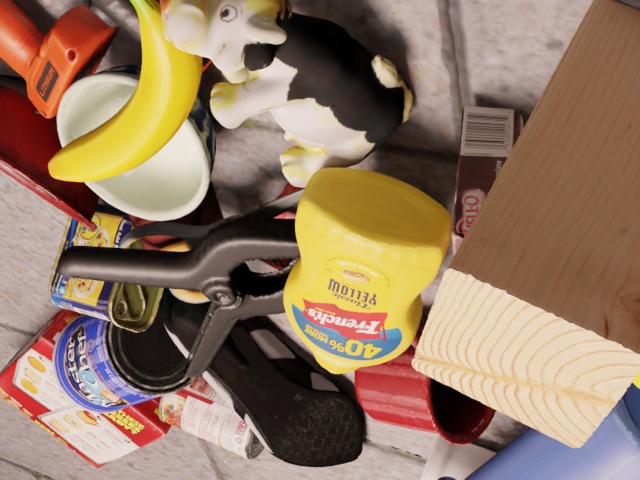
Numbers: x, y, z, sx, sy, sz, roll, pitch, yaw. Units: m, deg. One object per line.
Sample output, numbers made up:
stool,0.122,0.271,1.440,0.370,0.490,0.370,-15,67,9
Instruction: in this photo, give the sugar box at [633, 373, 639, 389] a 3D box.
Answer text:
sugar box,0.204,0.039,0.638,0.176,0.093,0.048,43,142,-14

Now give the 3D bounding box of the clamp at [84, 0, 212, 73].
clamp,-0.141,-0.166,0.692,0.171,0.039,0.120,43,-175,-44

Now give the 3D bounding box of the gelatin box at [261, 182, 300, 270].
gelatin box,-0.005,0.001,0.815,0.073,0.030,0.089,31,145,4

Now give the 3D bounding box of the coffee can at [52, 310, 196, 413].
coffee can,-0.183,0.106,1.015,0.102,0.102,0.141,44,147,-15

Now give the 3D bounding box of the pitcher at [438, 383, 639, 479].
pitcher,0.180,0.205,0.770,0.149,0.144,0.243,39,126,2

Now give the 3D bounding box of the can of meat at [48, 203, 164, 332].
can of meat,-0.179,0.020,0.918,0.084,0.102,0.057,11,171,33

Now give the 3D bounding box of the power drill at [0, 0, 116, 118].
power drill,-0.235,-0.186,0.754,0.187,0.057,0.185,40,149,-5

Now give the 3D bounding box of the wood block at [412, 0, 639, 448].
wood block,0.134,-0.016,0.530,0.091,0.205,0.090,26,145,10

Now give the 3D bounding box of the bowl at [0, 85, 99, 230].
bowl,-0.233,-0.075,0.856,0.162,0.055,0.162,33,171,5

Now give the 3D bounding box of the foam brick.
foam brick,-0.113,-0.009,0.872,0.051,0.053,0.078,14,142,26

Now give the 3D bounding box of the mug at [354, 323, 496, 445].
mug,0.074,0.098,0.816,0.082,0.093,0.117,1,142,45

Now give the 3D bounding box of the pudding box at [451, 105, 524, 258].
pudding box,0.100,-0.012,0.642,0.039,0.113,0.090,4,138,11

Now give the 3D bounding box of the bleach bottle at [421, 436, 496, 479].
bleach bottle,0.214,0.243,0.905,0.251,0.068,0.102,13,140,23

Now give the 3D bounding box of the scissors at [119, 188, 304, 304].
scissors,-0.062,0.006,0.811,0.202,0.016,0.096,-11,134,26

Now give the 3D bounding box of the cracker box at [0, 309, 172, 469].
cracker box,-0.255,0.163,1.177,0.164,0.072,0.214,40,144,-11

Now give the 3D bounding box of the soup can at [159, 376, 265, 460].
soup can,-0.099,0.168,1.060,0.102,0.068,0.068,20,143,17

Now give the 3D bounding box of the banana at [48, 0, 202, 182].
banana,-0.121,-0.089,0.693,0.069,0.037,0.198,35,136,-4

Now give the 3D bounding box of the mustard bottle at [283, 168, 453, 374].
mustard bottle,0.024,0.036,0.725,0.096,0.058,0.192,19,143,5

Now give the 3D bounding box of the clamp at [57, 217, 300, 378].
clamp,-0.081,0.027,0.795,0.210,0.036,0.164,-27,129,32
